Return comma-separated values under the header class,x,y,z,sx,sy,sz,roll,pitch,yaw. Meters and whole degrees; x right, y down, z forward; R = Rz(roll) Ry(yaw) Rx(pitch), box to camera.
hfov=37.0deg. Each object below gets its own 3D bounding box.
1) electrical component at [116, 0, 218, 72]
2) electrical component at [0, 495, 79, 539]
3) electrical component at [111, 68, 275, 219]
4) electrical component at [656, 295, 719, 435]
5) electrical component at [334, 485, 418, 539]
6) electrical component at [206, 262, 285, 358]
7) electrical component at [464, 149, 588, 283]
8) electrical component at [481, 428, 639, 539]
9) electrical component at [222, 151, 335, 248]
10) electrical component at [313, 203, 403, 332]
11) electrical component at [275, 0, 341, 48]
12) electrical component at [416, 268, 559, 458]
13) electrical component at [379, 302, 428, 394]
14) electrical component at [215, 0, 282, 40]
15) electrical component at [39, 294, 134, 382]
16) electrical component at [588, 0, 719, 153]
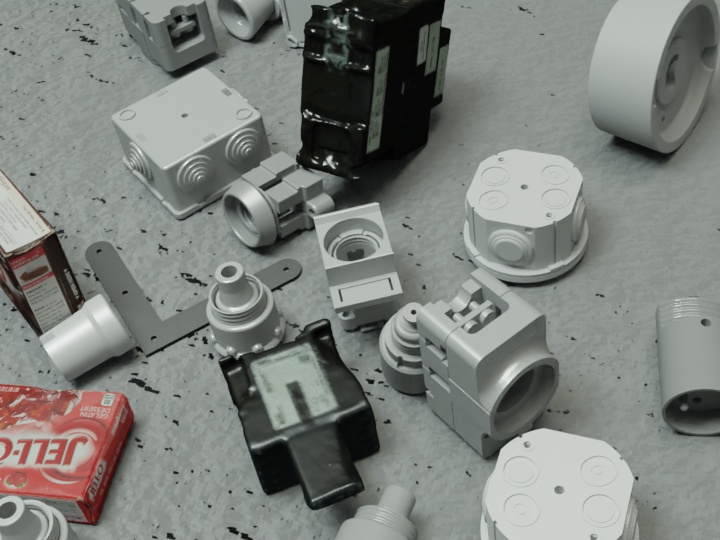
class,x,y,z,sx,sy,sz,roll,pitch,yaw
electrical component,-0.163,-0.209,0.896,0.050,0.055,0.089,-30,50,-17
electrical component,-0.175,0.142,0.567,0.043,0.062,0.043,-5,47,5
electrical component,-0.123,-0.096,0.789,0.100,0.048,0.100,-32,50,-19
electrical component,0.190,0.047,0.604,0.043,0.043,0.081,1,47,11
electrical component,0.010,0.140,0.550,0.043,0.043,0.062,13,50,21
electrical component,-0.074,0.022,0.661,0.048,0.062,0.048,-5,47,6
electrical component,0.106,-0.035,0.690,0.080,0.051,0.080,-5,47,5
electrical component,0.101,0.124,0.543,0.080,0.051,0.080,-5,47,5
electrical component,-0.060,-0.046,0.735,0.055,0.048,0.066,-32,50,-29
electrical component,0.000,0.000,0.668,0.042,0.063,0.081,-13,46,0
electrical component,-0.022,-0.220,0.877,0.096,0.061,0.061,13,51,21
electrical component,0.071,0.054,0.587,0.050,0.089,0.056,-34,51,-20
electrical component,0.031,0.041,0.618,0.040,0.078,0.040,-1,61,2
electrical component,-0.087,-0.227,0.907,0.045,0.045,0.055,28,57,31
electrical component,-0.172,0.044,0.675,0.046,0.040,0.040,-33,50,-13
electrical component,0.195,-0.139,0.737,0.060,0.108,0.108,20,54,33
